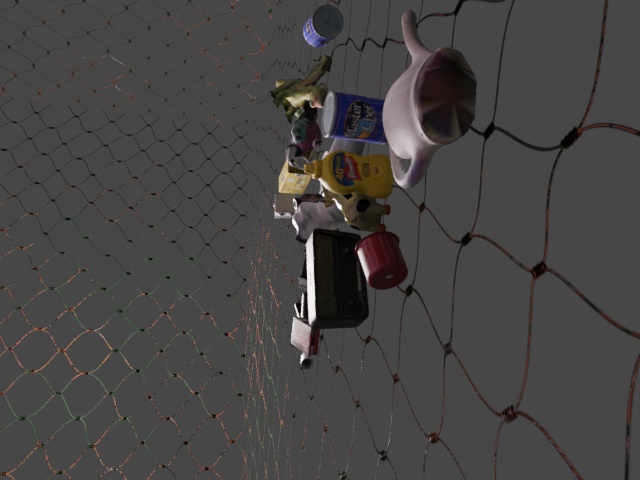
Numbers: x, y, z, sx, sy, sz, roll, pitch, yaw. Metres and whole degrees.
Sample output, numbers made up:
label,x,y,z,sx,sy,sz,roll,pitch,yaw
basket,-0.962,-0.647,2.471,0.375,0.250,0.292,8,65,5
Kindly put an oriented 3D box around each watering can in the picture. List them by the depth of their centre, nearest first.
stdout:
label,x,y,z,sx,sy,sz,roll,pitch,yaw
watering can,0.174,-0.265,0.884,0.104,0.349,0.224,5,-4,-16

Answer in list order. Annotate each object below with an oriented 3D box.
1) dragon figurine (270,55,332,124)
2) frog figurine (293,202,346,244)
label,x,y,z,sx,sy,sz,roll,pitch,yaw
dragon figurine,-0.051,-0.535,1.751,0.241,0.420,0.120,-34,-53,16
frog figurine,0.004,-0.071,1.416,0.137,0.157,0.125,21,22,-18
